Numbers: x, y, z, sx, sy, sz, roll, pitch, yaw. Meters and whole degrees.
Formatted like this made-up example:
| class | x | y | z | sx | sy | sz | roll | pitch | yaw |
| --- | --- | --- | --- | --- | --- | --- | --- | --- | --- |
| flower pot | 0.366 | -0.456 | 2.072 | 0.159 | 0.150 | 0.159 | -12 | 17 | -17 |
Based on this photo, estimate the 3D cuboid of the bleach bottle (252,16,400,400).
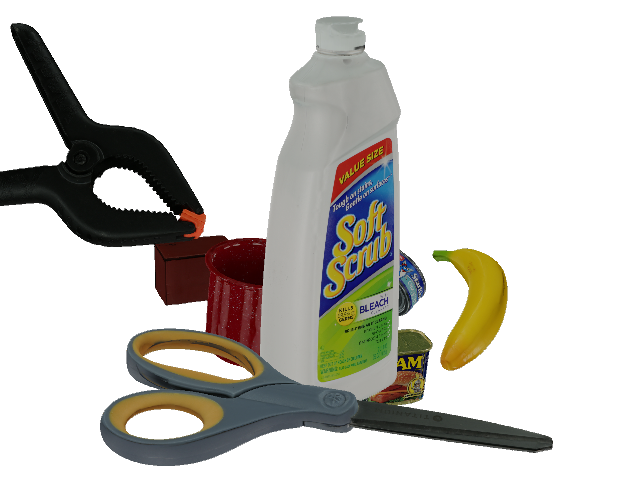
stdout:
| class | x | y | z | sx | sy | sz | roll | pitch | yaw |
| --- | --- | --- | --- | --- | --- | --- | --- | --- | --- |
| bleach bottle | 0.005 | -0.017 | 0.695 | 0.102 | 0.251 | 0.068 | -15 | 25 | -36 |

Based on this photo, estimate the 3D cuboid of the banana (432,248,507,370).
| class | x | y | z | sx | sy | sz | roll | pitch | yaw |
| --- | --- | --- | --- | --- | --- | --- | --- | --- | --- |
| banana | 0.147 | 0.058 | 1.024 | 0.070 | 0.037 | 0.197 | -24 | 24 | 16 |

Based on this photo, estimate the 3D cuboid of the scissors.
| class | x | y | z | sx | sy | sz | roll | pitch | yaw |
| --- | --- | --- | --- | --- | --- | --- | --- | --- | --- |
| scissors | -0.009 | 0.083 | 0.469 | 0.202 | 0.016 | 0.096 | 16 | 33 | 23 |

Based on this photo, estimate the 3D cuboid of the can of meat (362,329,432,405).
| class | x | y | z | sx | sy | sz | roll | pitch | yaw |
| --- | --- | --- | --- | --- | --- | --- | --- | --- | --- |
| can of meat | 0.091 | 0.169 | 1.403 | 0.102 | 0.084 | 0.057 | -4 | 25 | -19 |

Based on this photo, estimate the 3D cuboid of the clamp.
| class | x | y | z | sx | sy | sz | roll | pitch | yaw |
| --- | --- | --- | --- | --- | --- | --- | --- | --- | --- |
| clamp | -0.178 | -0.065 | 0.793 | 0.210 | 0.164 | 0.036 | 20 | -19 | -3 |

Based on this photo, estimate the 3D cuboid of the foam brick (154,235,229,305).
| class | x | y | z | sx | sy | sz | roll | pitch | yaw |
| --- | --- | --- | --- | --- | --- | --- | --- | --- | --- |
| foam brick | -0.128 | 0.029 | 1.096 | 0.078 | 0.051 | 0.053 | -7 | 21 | -19 |

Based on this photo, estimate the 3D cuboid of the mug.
| class | x | y | z | sx | sy | sz | roll | pitch | yaw |
| --- | --- | --- | --- | --- | --- | --- | --- | --- | --- |
| mug | -0.043 | 0.057 | 0.894 | 0.117 | 0.081 | 0.093 | 17 | 26 | 20 |

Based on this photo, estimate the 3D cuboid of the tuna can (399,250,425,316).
| class | x | y | z | sx | sy | sz | roll | pitch | yaw |
| --- | --- | --- | --- | --- | --- | --- | --- | --- | --- |
| tuna can | 0.076 | 0.045 | 1.218 | 0.086 | 0.086 | 0.033 | 0 | 38 | 50 |
